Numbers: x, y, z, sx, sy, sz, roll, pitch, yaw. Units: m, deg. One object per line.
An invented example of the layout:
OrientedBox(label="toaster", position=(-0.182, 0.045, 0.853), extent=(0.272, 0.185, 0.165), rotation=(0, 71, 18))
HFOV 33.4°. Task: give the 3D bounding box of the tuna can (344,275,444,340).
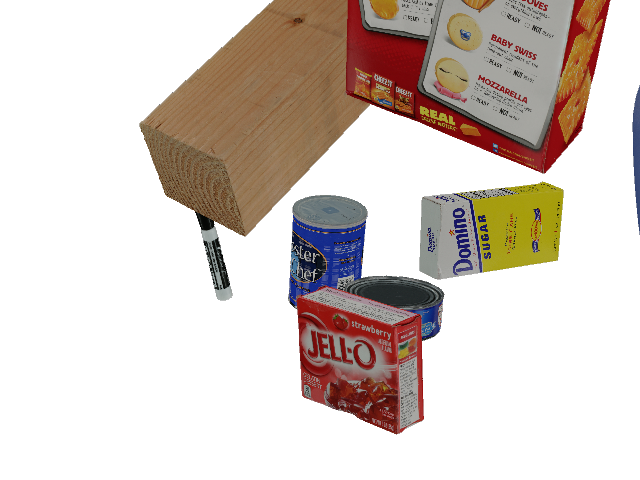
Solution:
OrientedBox(label="tuna can", position=(0.063, 0.059, 0.921), extent=(0.086, 0.034, 0.086), rotation=(2, 15, -1))

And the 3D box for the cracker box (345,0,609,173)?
OrientedBox(label="cracker box", position=(0.103, -0.169, 0.695), extent=(0.164, 0.214, 0.072), rotation=(26, 49, 25))

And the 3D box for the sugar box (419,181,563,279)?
OrientedBox(label="sugar box", position=(0.202, -0.012, 1.255), extent=(0.175, 0.093, 0.048), rotation=(-9, 19, -28))

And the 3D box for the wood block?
OrientedBox(label="wood block", position=(-0.038, -0.115, 0.877), extent=(0.091, 0.205, 0.090), rotation=(27, -30, 28))

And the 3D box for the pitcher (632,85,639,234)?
OrientedBox(label="pitcher", position=(0.255, -0.015, 0.602), extent=(0.149, 0.243, 0.144), rotation=(0, 22, 17))

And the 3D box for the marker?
OrientedBox(label="marker", position=(-0.120, 0.013, 1.203), extent=(0.020, 0.121, 0.020), rotation=(-8, 29, 4))

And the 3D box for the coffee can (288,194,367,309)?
OrientedBox(label="coffee can", position=(0.009, 0.020, 1.481), extent=(0.103, 0.140, 0.103), rotation=(3, 25, -2))

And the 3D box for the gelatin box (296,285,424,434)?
OrientedBox(label="gelatin box", position=(0.024, 0.075, 0.685), extent=(0.030, 0.073, 0.089), rotation=(-19, 24, -42))
